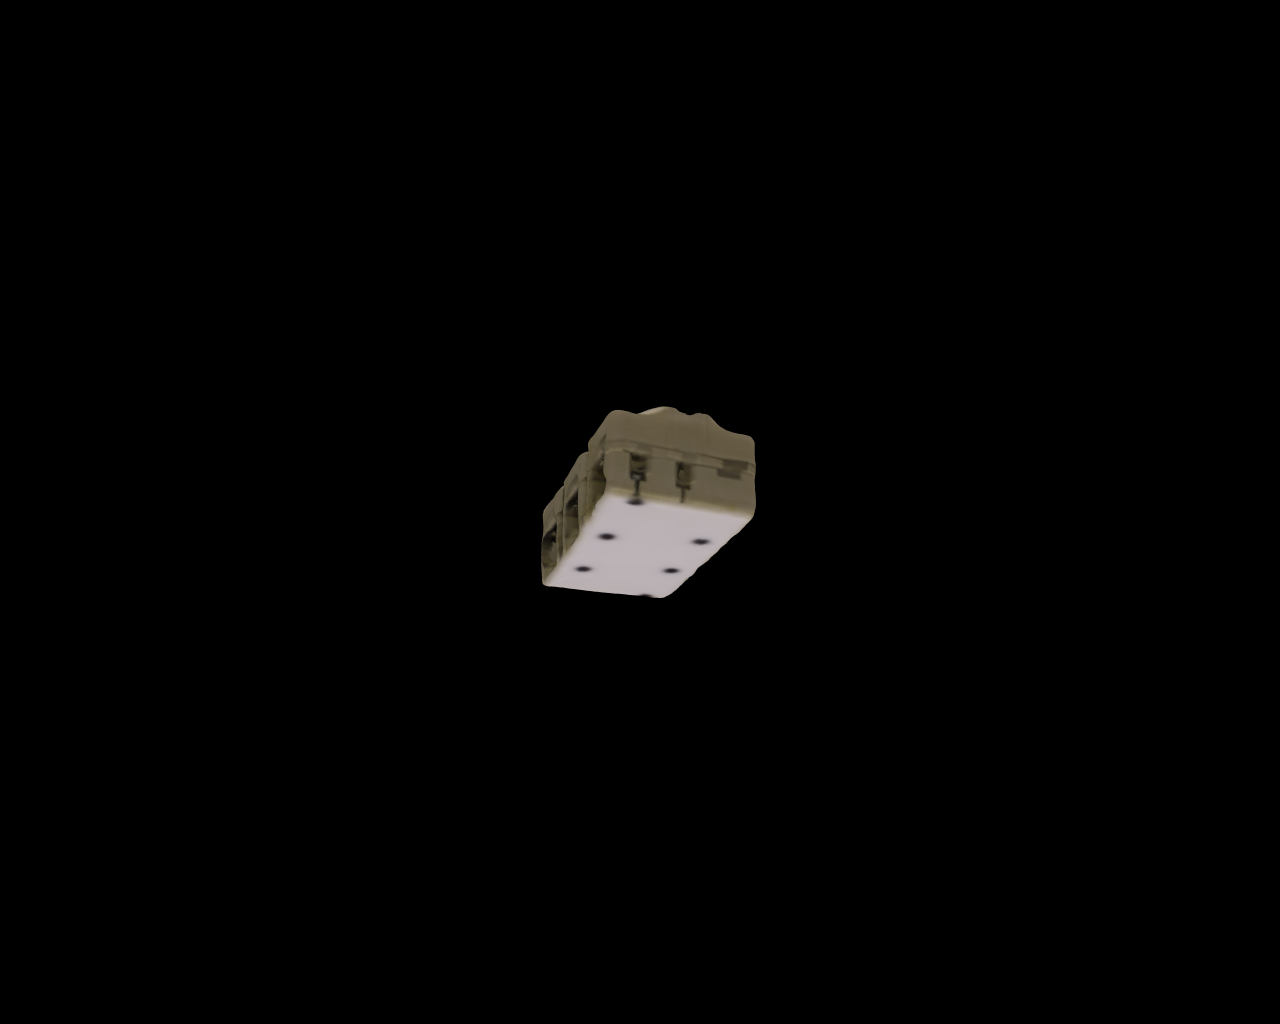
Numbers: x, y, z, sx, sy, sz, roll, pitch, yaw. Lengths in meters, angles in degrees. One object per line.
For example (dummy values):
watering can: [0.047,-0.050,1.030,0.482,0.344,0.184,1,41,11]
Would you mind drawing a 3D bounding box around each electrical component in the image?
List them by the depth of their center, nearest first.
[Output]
electrical component: [0.001,-0.003,0.650,0.089,0.062,0.150,8,-26,-18]
